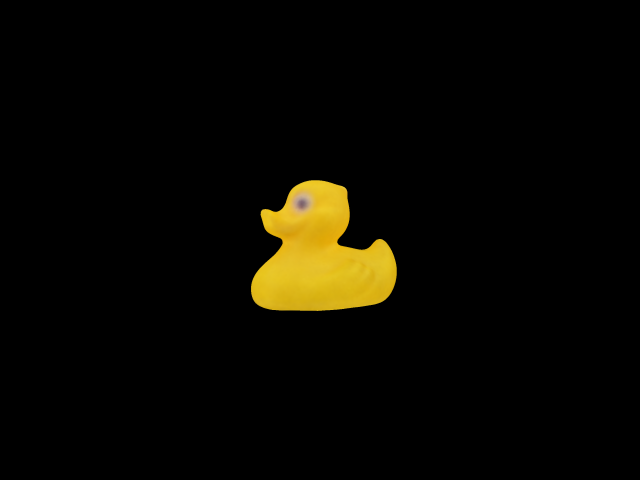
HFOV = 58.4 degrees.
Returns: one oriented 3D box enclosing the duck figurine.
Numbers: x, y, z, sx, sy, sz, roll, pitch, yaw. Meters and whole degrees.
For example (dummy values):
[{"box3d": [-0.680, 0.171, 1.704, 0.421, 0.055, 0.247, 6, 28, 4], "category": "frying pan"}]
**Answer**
[{"box3d": [0.004, 0.001, 0.400, 0.105, 0.086, 0.077, -1, 4, -19], "category": "duck figurine"}]
